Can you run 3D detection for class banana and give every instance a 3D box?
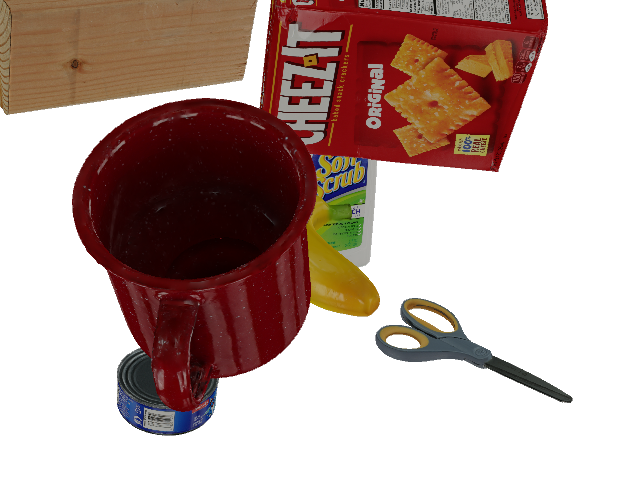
[{"bbox_3d":[-0.007,0.000,0.673,0.069,0.037,0.198,-2,19,-2],"label":"banana"}]

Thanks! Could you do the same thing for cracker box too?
[{"bbox_3d":[0.061,-0.140,0.878,0.213,0.072,0.164,5,-38,-5],"label":"cracker box"}]

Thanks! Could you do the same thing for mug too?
[{"bbox_3d":[-0.047,0.013,0.427,0.093,0.117,0.081,2,-36,4],"label":"mug"}]

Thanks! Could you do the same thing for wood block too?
[{"bbox_3d":[-0.164,-0.173,0.851,0.205,0.091,0.090,-14,45,-32],"label":"wood block"}]

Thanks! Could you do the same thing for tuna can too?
[{"bbox_3d":[-0.130,0.126,0.907,0.086,0.034,0.086,6,31,-4],"label":"tuna can"}]

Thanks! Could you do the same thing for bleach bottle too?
[{"bbox_3d":[0.007,-0.092,1.081,0.102,0.251,0.068,-5,28,-12],"label":"bleach bottle"}]

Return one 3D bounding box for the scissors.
[{"bbox_3d":[0.131,0.113,1.005,0.096,0.016,0.202,-22,38,-26],"label":"scissors"}]
